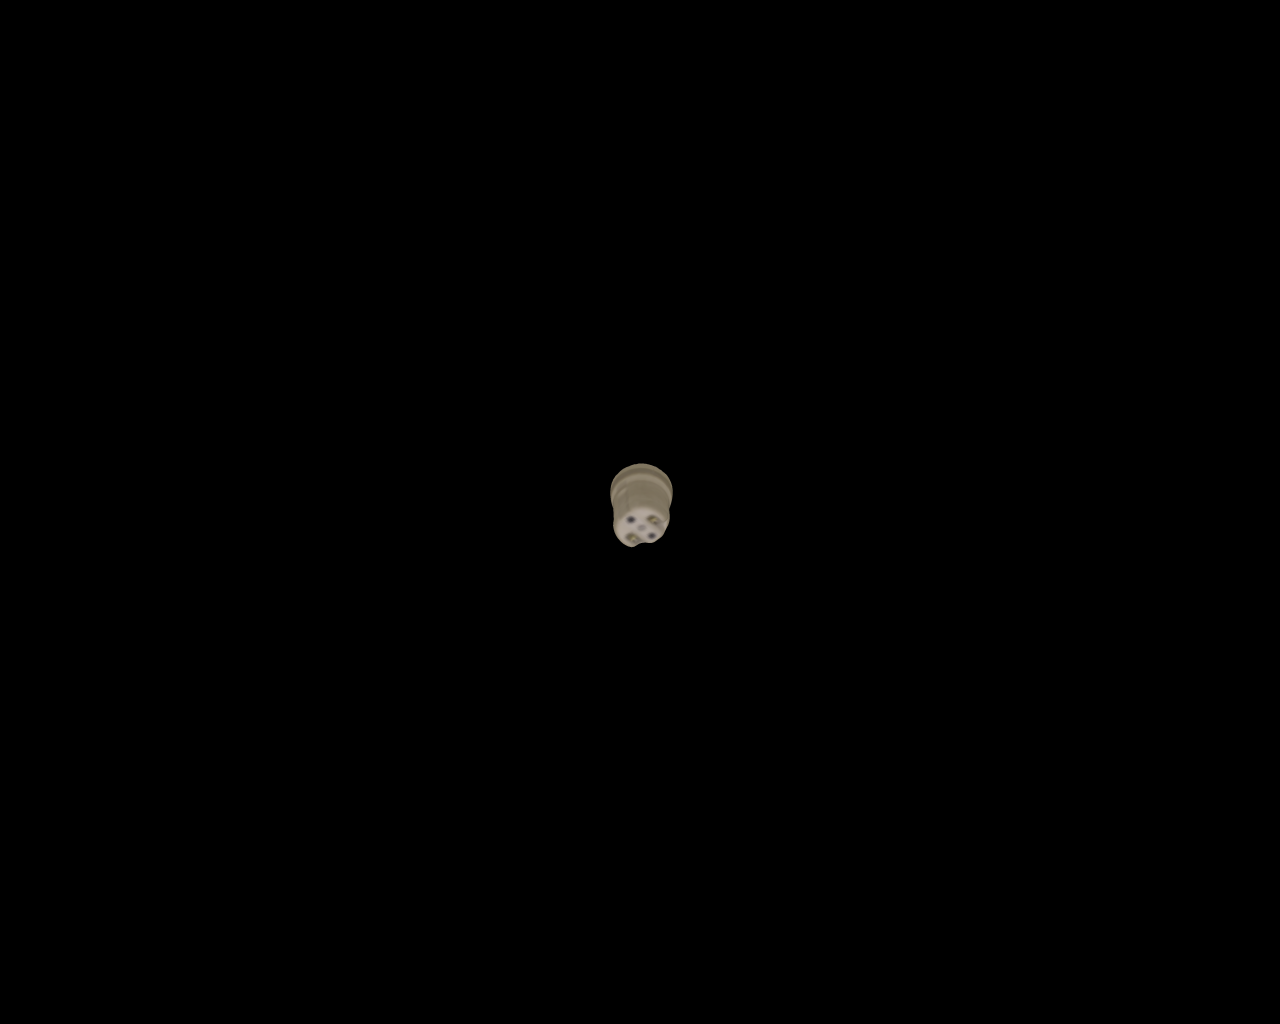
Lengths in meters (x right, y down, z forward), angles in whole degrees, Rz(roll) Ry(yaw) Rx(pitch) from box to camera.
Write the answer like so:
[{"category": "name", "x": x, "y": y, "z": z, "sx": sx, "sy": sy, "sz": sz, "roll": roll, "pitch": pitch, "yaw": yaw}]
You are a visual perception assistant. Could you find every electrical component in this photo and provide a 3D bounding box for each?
[{"category": "electrical component", "x": 0.001, "y": -0.003, "z": 0.650, "sx": 0.040, "sy": 0.040, "sz": 0.046, "roll": 0, "pitch": 32, "yaw": 0}]
